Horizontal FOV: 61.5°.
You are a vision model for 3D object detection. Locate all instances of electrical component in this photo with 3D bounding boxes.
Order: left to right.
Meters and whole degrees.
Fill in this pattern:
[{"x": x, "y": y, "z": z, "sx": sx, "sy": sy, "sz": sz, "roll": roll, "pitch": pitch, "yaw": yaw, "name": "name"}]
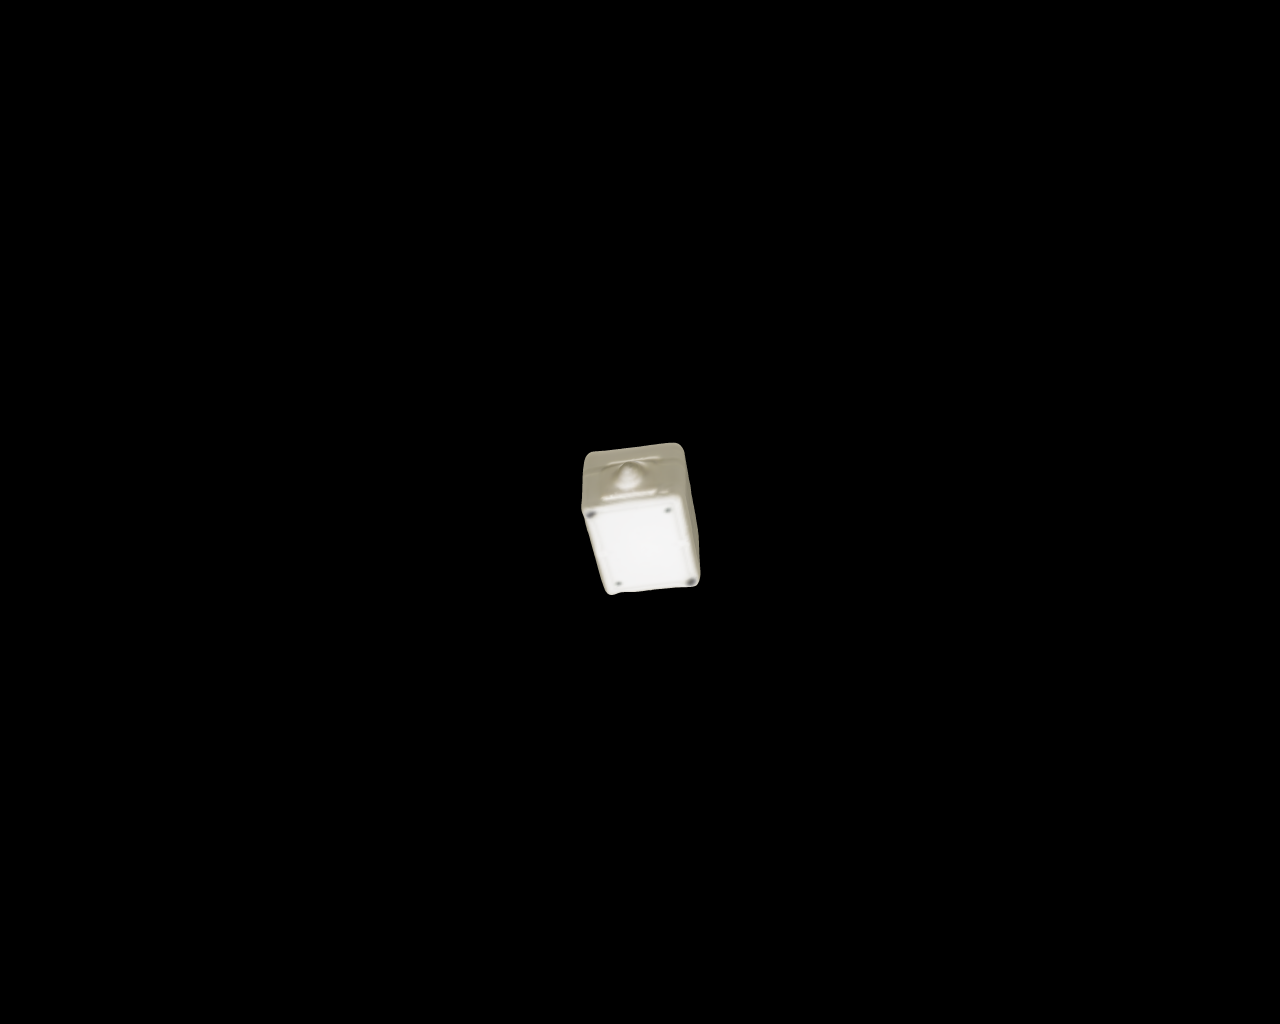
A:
[{"x": 0.001, "y": -0.003, "z": 0.650, "sx": 0.062, "sy": 0.096, "sz": 0.061, "roll": -7, "pitch": 43, "yaw": 7, "name": "electrical component"}]
